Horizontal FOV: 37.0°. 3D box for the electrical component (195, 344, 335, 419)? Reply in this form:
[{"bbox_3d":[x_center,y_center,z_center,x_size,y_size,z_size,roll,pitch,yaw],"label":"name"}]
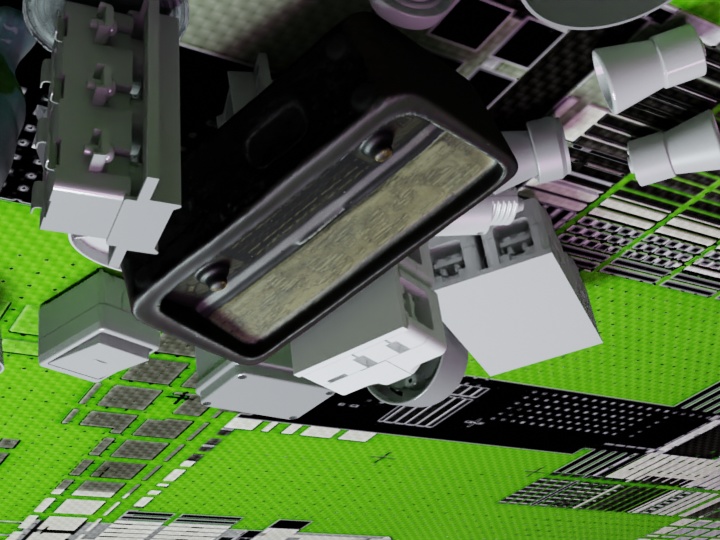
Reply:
[{"bbox_3d":[-0.085,0.090,0.973,0.113,0.057,0.078,15,142,-36],"label":"electrical component"}]

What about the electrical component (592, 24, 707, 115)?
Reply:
[{"bbox_3d":[0.187,-0.131,0.686,0.065,0.044,0.044,-19,149,7],"label":"electrical component"}]

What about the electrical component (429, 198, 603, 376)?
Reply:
[{"bbox_3d":[0.126,0.016,0.900,0.105,0.060,0.186,-19,149,16],"label":"electrical component"}]

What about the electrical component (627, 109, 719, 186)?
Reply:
[{"bbox_3d":[0.227,-0.085,0.776,0.065,0.044,0.044,-16,150,22],"label":"electrical component"}]

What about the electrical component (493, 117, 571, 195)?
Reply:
[{"bbox_3d":[0.115,-0.080,0.748,0.055,0.045,0.045,-13,150,6],"label":"electrical component"}]

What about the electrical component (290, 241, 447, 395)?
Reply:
[{"bbox_3d":[0.000,0.000,0.748,0.089,0.150,0.062,-25,145,26],"label":"electrical component"}]

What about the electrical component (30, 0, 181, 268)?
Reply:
[{"bbox_3d":[-0.127,-0.075,0.542,0.063,0.121,0.078,9,146,-23],"label":"electrical component"}]

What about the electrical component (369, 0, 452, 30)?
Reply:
[{"bbox_3d":[0.032,-0.164,0.580,0.066,0.048,0.055,2,141,-18],"label":"electrical component"}]

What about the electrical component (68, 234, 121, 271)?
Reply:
[{"bbox_3d":[-0.149,-0.032,0.738,0.099,0.064,0.099,-7,150,-4],"label":"electrical component"}]

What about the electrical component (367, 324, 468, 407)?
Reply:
[{"bbox_3d":[0.044,0.071,0.938,0.099,0.099,0.064,-24,153,24],"label":"electrical component"}]

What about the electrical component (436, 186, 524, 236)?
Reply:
[{"bbox_3d":[0.082,-0.047,0.796,0.081,0.043,0.043,-2,149,-12],"label":"electrical component"}]

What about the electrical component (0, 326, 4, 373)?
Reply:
[{"bbox_3d":[-0.328,0.054,0.836,0.099,0.064,0.099,-7,150,-4],"label":"electrical component"}]

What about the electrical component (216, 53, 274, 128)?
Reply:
[{"bbox_3d":[-0.054,-0.094,0.681,0.064,0.042,0.081,0,149,-19],"label":"electrical component"}]

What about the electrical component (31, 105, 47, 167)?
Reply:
[{"bbox_3d":[-0.161,-0.086,0.635,0.042,0.081,0.063,11,116,-33],"label":"electrical component"}]

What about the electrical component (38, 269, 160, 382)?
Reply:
[{"bbox_3d":[-0.215,0.053,0.869,0.096,0.061,0.062,-28,145,29],"label":"electrical component"}]
